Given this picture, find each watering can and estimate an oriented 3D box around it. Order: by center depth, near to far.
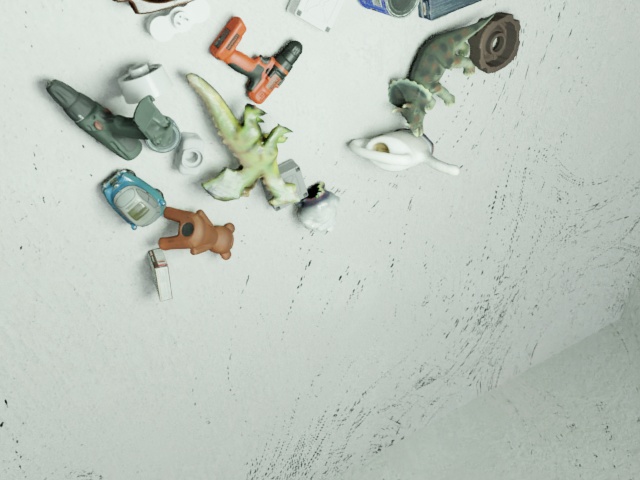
[{"bbox_3d":[0.254,-0.240,1.444,0.227,0.349,0.102,-28,129,-50],"label":"watering can"}]

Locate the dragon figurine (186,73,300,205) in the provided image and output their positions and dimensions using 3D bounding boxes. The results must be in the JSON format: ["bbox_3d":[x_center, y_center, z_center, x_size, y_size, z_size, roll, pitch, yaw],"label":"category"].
[{"bbox_3d":[-0.200,-0.205,1.268,0.406,0.123,0.243,27,90,-34],"label":"dragon figurine"}]

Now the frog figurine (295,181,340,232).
[{"bbox_3d":[0.005,-0.076,1.514,0.139,0.123,0.156,-44,123,-25],"label":"frog figurine"}]
